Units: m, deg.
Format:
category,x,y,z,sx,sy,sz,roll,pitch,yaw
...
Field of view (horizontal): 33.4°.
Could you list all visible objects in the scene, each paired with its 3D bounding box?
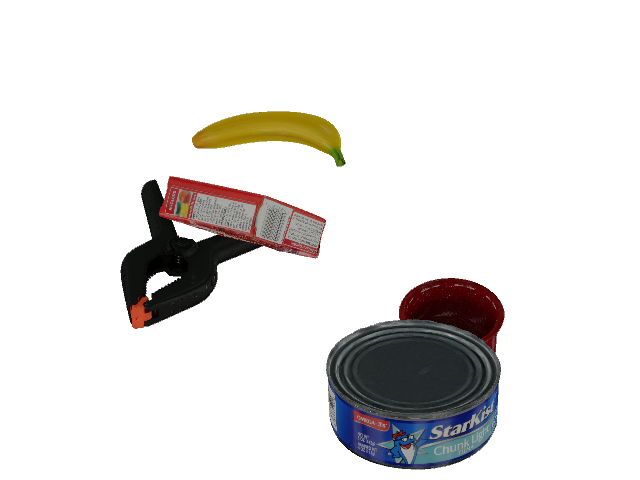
category,x,y,z,sx,sy,sz,roll,pitch,yaw
tuna can,0.046,0.075,0.531,0.086,0.034,0.086,-2,27,1
clamp,-0.147,0.011,1.070,0.165,0.036,0.209,19,39,17
mug,0.118,0.087,0.979,0.093,0.081,0.117,-2,39,2
banana,-0.057,-0.131,1.299,0.198,0.037,0.069,7,39,18
gelatin box,-0.048,-0.014,0.690,0.073,0.030,0.089,13,-3,28
